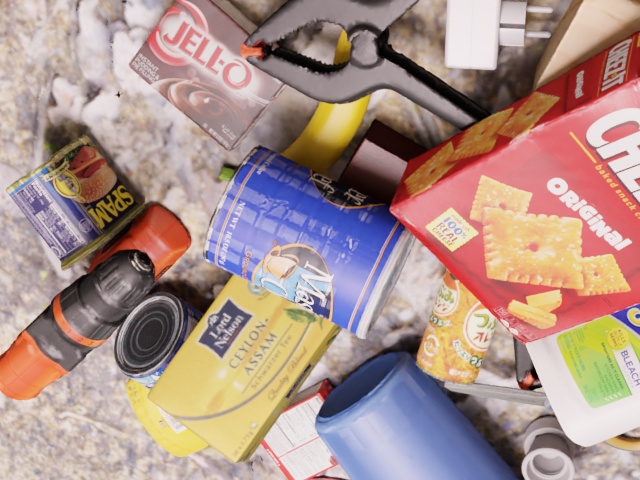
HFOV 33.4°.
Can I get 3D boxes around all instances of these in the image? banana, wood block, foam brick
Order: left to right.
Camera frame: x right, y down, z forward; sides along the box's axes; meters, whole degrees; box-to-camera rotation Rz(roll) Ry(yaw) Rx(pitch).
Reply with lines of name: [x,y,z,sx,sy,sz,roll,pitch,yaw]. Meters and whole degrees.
banana: [-0.006,-0.094,0.874,0.069,0.037,0.198,39,117,-8]
foam brick: [0.061,-0.052,0.869,0.078,0.051,0.053,31,117,-1]
wood block: [0.268,-0.109,0.767,0.206,0.090,0.090,27,117,2]

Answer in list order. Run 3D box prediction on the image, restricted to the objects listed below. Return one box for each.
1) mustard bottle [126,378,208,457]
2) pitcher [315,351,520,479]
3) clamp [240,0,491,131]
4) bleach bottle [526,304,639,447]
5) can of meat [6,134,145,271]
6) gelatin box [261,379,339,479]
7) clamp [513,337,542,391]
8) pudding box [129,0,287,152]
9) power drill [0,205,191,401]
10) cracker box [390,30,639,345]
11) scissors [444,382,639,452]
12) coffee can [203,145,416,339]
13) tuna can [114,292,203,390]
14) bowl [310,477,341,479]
mustard bottle: [-0.079,0.128,0.982,0.192,0.058,0.096,-26,105,24]
pitcher: [0.098,0.227,0.938,0.145,0.149,0.243,-33,99,35]
clamp: [0.042,-0.157,0.787,0.210,0.036,0.164,8,118,17]
bleach bottle: [0.287,0.062,0.801,0.251,0.068,0.102,-30,61,20]
can of meat: [-0.210,-0.035,0.920,0.058,0.102,0.084,-31,101,26]
gelatin box: [-0.009,0.181,1.004,0.089,0.030,0.073,-32,101,25]
clamp: [0.208,0.055,0.886,0.120,0.039,0.172,40,117,-4]
pudding box: [-0.086,-0.143,0.872,0.113,0.039,0.090,40,115,-6]
power drill: [-0.176,0.038,0.895,0.185,0.187,0.057,-38,98,27]
cracker box: [0.183,-0.025,0.751,0.214,0.072,0.164,-28,116,41]
scissors: [0.213,0.151,0.921,0.202,0.016,0.096,-2,135,14]
coffee can: [-0.005,0.001,0.831,0.140,0.102,0.103,26,117,8]
tuna can: [-0.145,0.091,0.965,0.086,0.086,0.033,-26,139,23]
bowl: [0.008,0.314,1.046,0.162,0.055,0.162,5,115,12]
